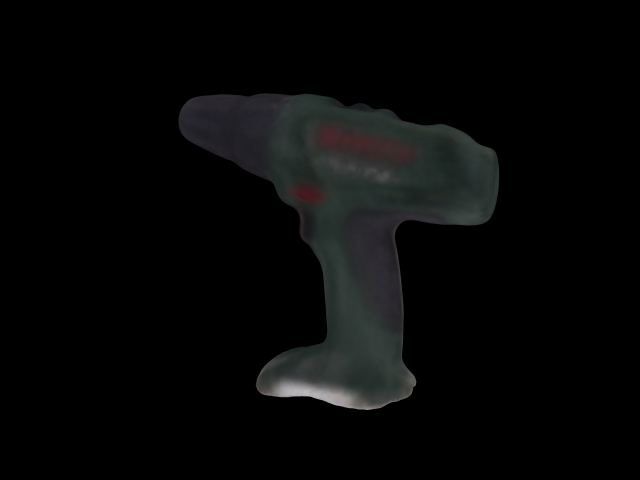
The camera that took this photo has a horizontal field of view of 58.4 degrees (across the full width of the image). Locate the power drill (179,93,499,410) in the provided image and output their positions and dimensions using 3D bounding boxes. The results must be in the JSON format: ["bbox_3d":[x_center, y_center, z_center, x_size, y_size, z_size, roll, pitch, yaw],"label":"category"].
[{"bbox_3d":[0.004,0.001,0.400,0.229,0.208,0.076,2,7,18],"label":"power drill"}]
